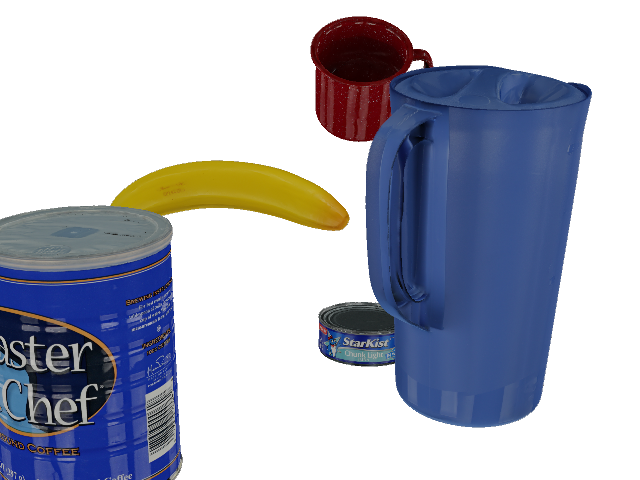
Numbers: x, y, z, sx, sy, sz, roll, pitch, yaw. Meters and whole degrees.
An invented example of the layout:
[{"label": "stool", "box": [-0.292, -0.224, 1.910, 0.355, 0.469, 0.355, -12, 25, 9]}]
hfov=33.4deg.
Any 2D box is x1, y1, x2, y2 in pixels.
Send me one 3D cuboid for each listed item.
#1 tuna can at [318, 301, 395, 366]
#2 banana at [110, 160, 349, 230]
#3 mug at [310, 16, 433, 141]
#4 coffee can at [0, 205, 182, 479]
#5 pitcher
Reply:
[{"label": "tuna can", "box": [0.040, 0.084, 0.966, 0.086, 0.034, 0.086, 1, 14, 0]}, {"label": "banana", "box": [-0.077, -0.031, 0.826, 0.198, 0.069, 0.037, -5, -22, 5]}, {"label": "mug", "box": [0.048, -0.149, 0.991, 0.117, 0.093, 0.081, -12, -37, -11]}, {"label": "coffee can", "box": [-0.129, 0.061, 0.580, 0.103, 0.140, 0.103, 0, 16, 0]}, {"label": "pitcher", "box": [0.103, 0.006, 0.743, 0.149, 0.243, 0.145, 1, 21, 1]}]
